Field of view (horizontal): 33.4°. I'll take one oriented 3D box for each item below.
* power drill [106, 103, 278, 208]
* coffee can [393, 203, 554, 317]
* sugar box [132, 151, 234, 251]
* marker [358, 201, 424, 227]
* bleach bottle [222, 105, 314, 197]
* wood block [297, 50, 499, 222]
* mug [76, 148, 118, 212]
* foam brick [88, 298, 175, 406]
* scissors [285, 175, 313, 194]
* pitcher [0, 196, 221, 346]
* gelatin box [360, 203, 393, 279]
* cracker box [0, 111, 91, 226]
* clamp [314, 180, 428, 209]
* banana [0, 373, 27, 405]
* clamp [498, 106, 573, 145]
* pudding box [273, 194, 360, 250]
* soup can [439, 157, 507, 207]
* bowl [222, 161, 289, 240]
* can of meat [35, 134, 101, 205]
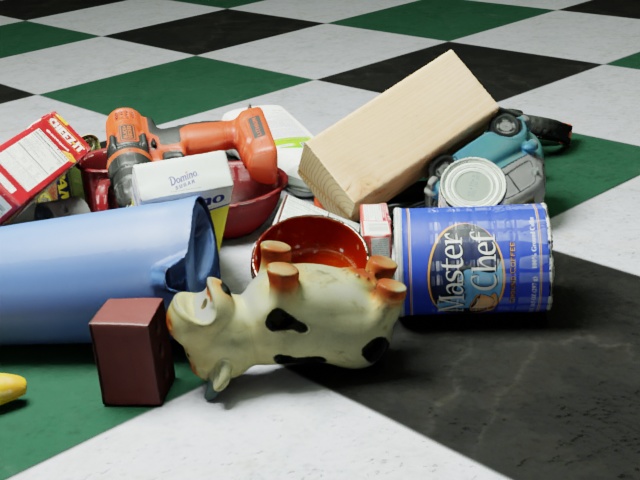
[{"bbox_3d":[-0.145,-0.093,1.195,0.187,0.057,0.184,-4,40,-13],"label":"power drill"},{"bbox_3d":[0.140,0.019,0.992,0.140,0.103,0.102,-2,23,5],"label":"coffee can"},{"bbox_3d":[-0.143,-0.026,1.087,0.093,0.048,0.176,-11,-19,-14],"label":"sugar box"},{"bbox_3d":[0.090,-0.026,1.217,0.120,0.020,0.020,-18,27,-31],"label":"marker"},{"bbox_3d":[-0.049,-0.110,1.392,0.102,0.068,0.251,-12,26,-16],"label":"bleach bottle"},{"bbox_3d":[0.087,-0.111,1.197,0.206,0.091,0.090,-34,-11,-16],"label":"wood block"},{"bbox_3d":[-0.241,-0.056,1.264,0.093,0.081,0.117,-2,23,4],"label":"mug"},{"bbox_3d":[-0.157,0.093,0.898,0.051,0.078,0.053,-2,23,9],"label":"foam brick"},{"bbox_3d":[-0.055,-0.094,1.307,0.202,0.016,0.096,-2,62,48],"label":"scissors"},{"bbox_3d":[-0.215,0.036,1.000,0.243,0.149,0.145,-5,50,6],"label":"pitcher"},{"bbox_3d":[0.057,0.012,1.063,0.030,0.073,0.089,-3,22,1],"label":"gelatin box"},{"bbox_3d":[-0.360,-0.047,1.162,0.164,0.072,0.213,-38,11,19],"label":"cracker box"},{"bbox_3d":[0.053,-0.059,1.281,0.171,0.039,0.120,-11,17,-32],"label":"clamp"},{"bbox_3d":[-0.349,0.124,0.909,0.198,0.037,0.069,4,26,20],"label":"banana"},{"bbox_3d":[0.240,-0.156,1.410,0.209,0.036,0.165,6,5,-33],"label":"clamp"},{"bbox_3d":[-0.007,0.001,1.104,0.090,0.039,0.113,21,21,-3],"label":"pudding box"},{"bbox_3d":[0.154,-0.029,1.081,0.068,0.102,0.068,-3,60,5],"label":"soup can"},{"bbox_3d":[-0.115,-0.042,1.244,0.162,0.055,0.162,-3,23,1],"label":"bowl"},{"bbox_3d":[-0.315,-0.083,1.320,0.084,0.102,0.057,10,26,35],"label":"can of meat"}]
